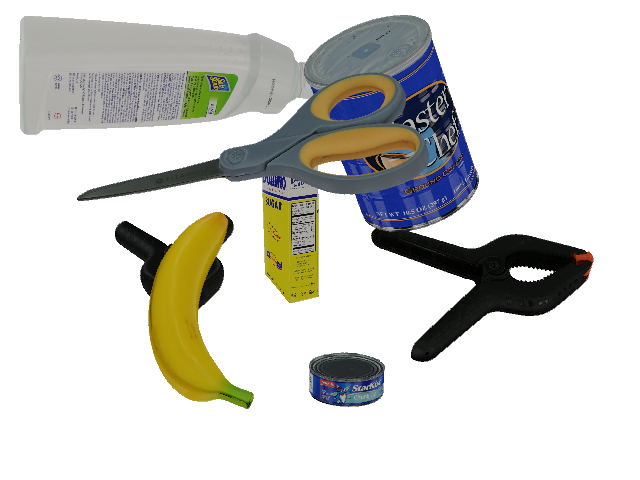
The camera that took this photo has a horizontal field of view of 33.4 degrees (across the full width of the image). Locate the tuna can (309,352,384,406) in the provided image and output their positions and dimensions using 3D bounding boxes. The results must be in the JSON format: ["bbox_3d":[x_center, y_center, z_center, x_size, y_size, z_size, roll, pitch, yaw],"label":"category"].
[{"bbox_3d":[0.029,0.157,1.205,0.086,0.034,0.086,1,14,0],"label":"tuna can"}]

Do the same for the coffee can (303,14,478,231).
[{"bbox_3d":[0.059,-0.093,0.853,0.103,0.140,0.103,-17,33,11],"label":"coffee can"}]

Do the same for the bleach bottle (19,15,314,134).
[{"bbox_3d":[-0.124,-0.135,0.903,0.250,0.068,0.103,1,-33,-15],"label":"bleach bottle"}]

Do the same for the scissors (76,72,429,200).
[{"bbox_3d":[-0.035,-0.058,0.613,0.202,0.096,0.016,1,-40,18],"label":"scissors"}]

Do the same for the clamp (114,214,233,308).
[{"bbox_3d":[-0.128,0.018,1.045,0.120,0.039,0.172,-14,33,-15],"label":"clamp"}]

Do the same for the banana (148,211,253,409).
[{"bbox_3d":[-0.097,0.052,0.814,0.069,0.198,0.037,4,-45,-17],"label":"banana"}]

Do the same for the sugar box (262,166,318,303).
[{"bbox_3d":[-0.037,-0.024,1.274,0.048,0.176,0.093,-12,26,-19],"label":"sugar box"}]

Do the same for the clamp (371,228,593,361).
[{"bbox_3d":[0.161,0.044,1.018,0.210,0.164,0.036,-2,-43,-5],"label":"clamp"}]
